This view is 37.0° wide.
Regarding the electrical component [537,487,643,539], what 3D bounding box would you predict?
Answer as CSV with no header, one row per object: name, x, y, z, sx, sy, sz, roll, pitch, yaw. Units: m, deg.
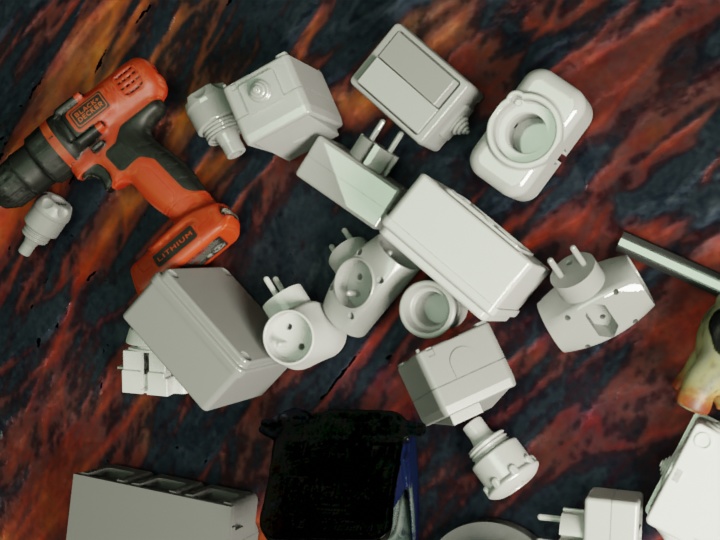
electrical component,0.172,0.200,0.813,0.077,0.047,0.065,3,90,19

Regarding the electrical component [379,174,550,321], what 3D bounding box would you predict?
electrical component,0.081,-0.015,0.815,0.109,0.109,0.056,41,99,15

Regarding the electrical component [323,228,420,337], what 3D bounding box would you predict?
electrical component,0.000,0.000,0.873,0.077,0.044,0.079,-51,56,24

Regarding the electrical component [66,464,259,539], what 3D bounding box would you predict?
electrical component,-0.169,0.225,0.919,0.150,0.062,0.089,7,91,19

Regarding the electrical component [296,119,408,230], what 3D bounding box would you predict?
electrical component,0.007,-0.085,0.873,0.083,0.047,0.075,35,100,16

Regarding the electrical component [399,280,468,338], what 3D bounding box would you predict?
electrical component,0.061,0.030,0.843,0.044,0.065,0.044,0,89,19

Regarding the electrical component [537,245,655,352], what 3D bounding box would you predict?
electrical component,0.169,0.014,0.807,0.077,0.043,0.079,-30,120,16

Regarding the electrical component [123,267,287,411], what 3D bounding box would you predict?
electrical component,-0.120,0.053,0.882,0.108,0.109,0.056,47,105,14

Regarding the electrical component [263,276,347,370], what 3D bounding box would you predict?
electrical component,-0.053,0.038,0.875,0.043,0.077,0.079,-36,79,15

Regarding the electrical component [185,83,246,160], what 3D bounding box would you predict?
electrical component,-0.119,-0.125,0.919,0.043,0.043,0.062,-31,81,16

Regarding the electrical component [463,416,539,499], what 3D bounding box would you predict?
electrical component,0.105,0.144,0.839,0.048,0.048,0.062,-41,70,14

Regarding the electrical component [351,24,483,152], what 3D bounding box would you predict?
electrical component,0.049,-0.140,0.852,0.096,0.061,0.061,44,102,15

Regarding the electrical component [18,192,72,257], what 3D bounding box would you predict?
electrical component,-0.291,-0.039,0.980,0.035,0.035,0.061,41,103,15

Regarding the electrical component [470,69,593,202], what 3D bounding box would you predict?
electrical component,0.131,-0.103,0.825,0.054,0.059,0.095,38,101,15

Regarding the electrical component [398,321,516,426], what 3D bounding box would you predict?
electrical component,0.073,0.085,0.827,0.062,0.096,0.061,-23,81,-13

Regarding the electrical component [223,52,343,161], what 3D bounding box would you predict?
electrical component,-0.062,-0.130,0.871,0.062,0.096,0.061,-26,81,17

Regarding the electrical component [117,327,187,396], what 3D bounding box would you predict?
electrical component,-0.179,0.077,0.935,0.066,0.048,0.055,3,98,18

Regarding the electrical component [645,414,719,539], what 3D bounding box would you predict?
electrical component,0.265,0.163,0.781,0.100,0.048,0.099,27,98,17
